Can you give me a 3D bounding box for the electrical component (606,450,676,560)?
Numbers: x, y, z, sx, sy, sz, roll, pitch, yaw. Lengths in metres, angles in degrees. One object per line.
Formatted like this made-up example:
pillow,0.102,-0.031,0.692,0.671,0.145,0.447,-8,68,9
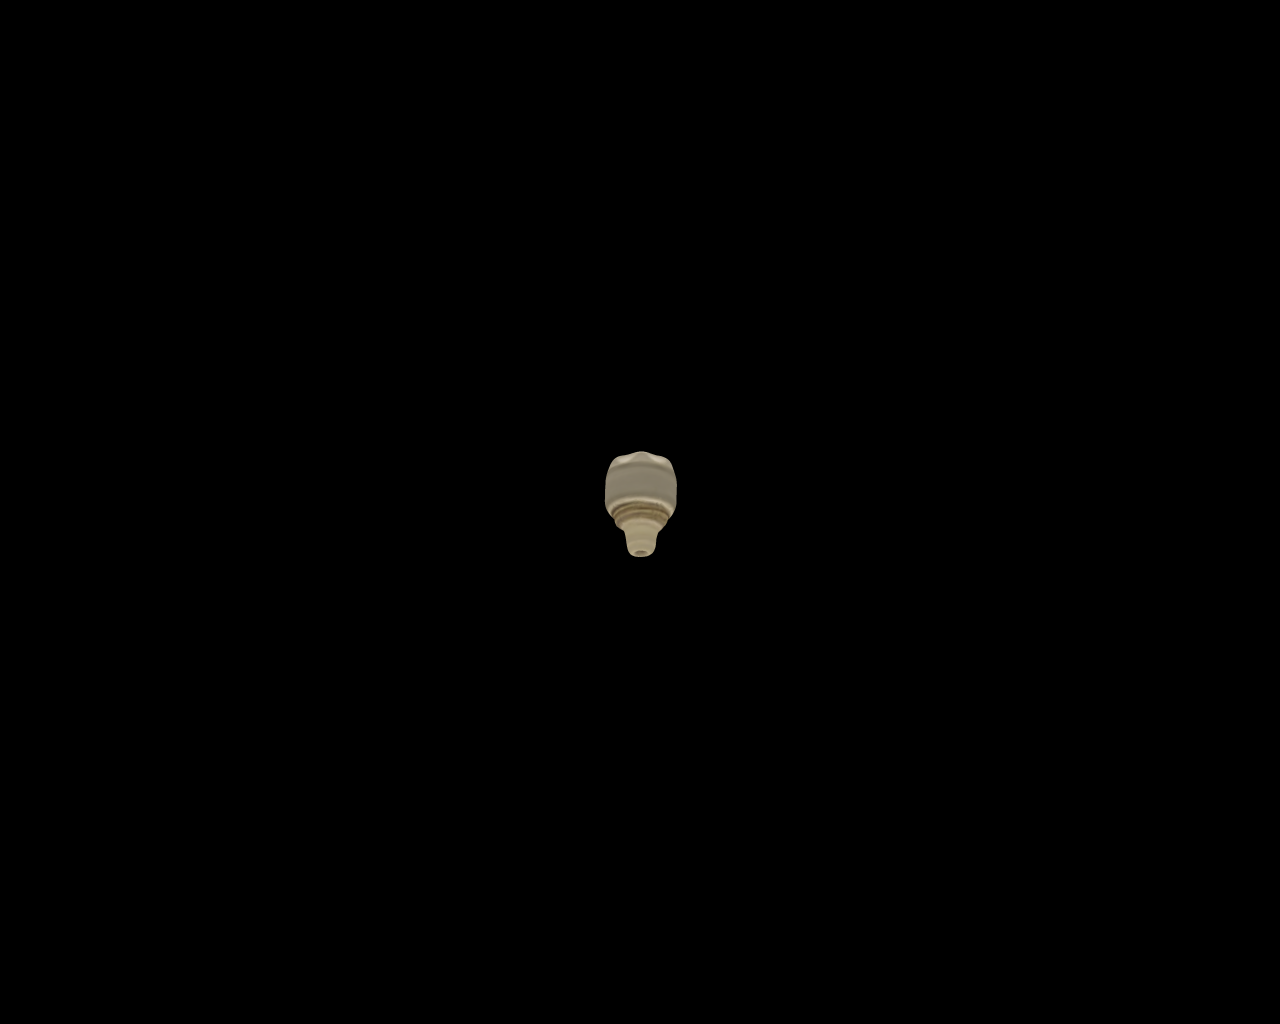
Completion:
electrical component,0.001,-0.003,0.650,0.043,0.062,0.043,0,-23,0
